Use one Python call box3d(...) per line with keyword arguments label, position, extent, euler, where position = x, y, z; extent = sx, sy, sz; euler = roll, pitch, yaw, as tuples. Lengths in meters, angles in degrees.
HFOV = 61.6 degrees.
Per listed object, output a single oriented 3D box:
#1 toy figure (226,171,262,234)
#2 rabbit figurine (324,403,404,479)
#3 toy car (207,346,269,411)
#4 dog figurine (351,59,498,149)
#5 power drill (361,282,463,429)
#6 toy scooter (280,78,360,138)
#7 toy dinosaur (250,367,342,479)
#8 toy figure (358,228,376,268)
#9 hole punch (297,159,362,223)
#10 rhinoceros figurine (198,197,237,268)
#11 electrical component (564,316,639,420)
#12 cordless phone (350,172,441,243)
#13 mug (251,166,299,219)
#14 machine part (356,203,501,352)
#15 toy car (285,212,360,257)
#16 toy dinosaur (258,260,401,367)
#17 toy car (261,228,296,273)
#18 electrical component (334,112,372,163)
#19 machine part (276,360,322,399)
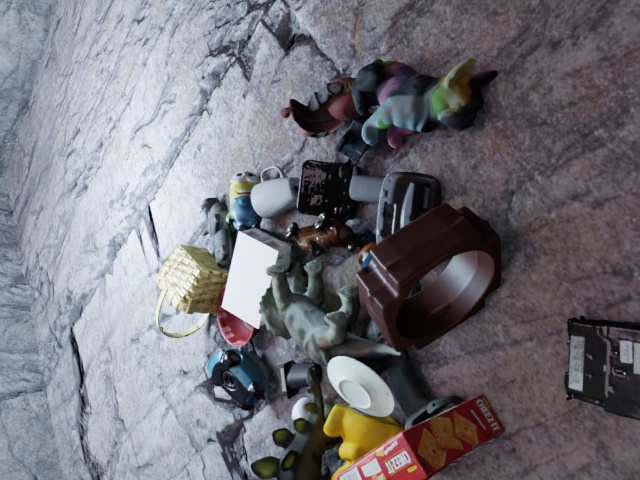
box3d(label="toy figure", position=(-0.176, -0.081, 1.244), extent=(0.089, 0.082, 0.180), euler=(-44, 44, 39))
box3d(label="rabbit figurine", position=(0.080, 0.395, 0.964), extent=(0.163, 0.121, 0.173), euler=(20, 84, 23))
box3d(label="toy car", position=(-0.174, 0.308, 1.245), extent=(0.162, 0.103, 0.109), euler=(40, 127, 12))
box3d(label="dog figurine", position=(0.171, -0.247, 0.882), extent=(0.219, 0.108, 0.191), euler=(-25, 69, 40))
box3d(label="power drill", position=(0.147, 0.208, 0.919), extent=(0.207, 0.086, 0.232), euler=(54, 128, 28))
box3d(label="toy scooter", position=(0.002, -0.256, 1.039), extent=(0.184, 0.135, 0.075), euler=(-28, 68, 42))
box3d(label="toy dinosaur", position=(-0.041, 0.482, 1.035), extent=(0.105, 0.198, 0.471), euler=(2, 90, 50))
box3d(label="toy figure", position=(0.095, 0.042, 0.971), extent=(0.064, 0.057, 0.154), euler=(-11, 40, 10))
box3d(label="hole punch", position=(0.025, -0.099, 1.062), extent=(0.116, 0.092, 0.142), euler=(11, 95, 15))
box3d(label="rhinoceros figurine", position=(-0.250, -0.025, 1.362), extent=(0.112, 0.073, 0.190), euler=(-43, 61, 51))
box3d(label="electrical component", position=(0.385, 0.161, 0.677), extent=(0.134, 0.058, 0.114), euler=(6, 96, 47))
box3d(label="cordless phone", position=(0.115, -0.048, 0.942), extent=(0.184, 0.088, 0.146), euler=(11, 99, 45))
box3d(label="mug", position=(-0.088, -0.110, 1.182), extent=(0.107, 0.080, 0.109), euler=(-14, 79, 36))
box3d(label="machine part", position=(0.162, 0.057, 0.792), extent=(0.201, 0.200, 0.087), euler=(-30, 49, -6))
box3d(label="toy car", position=(-0.002, -0.003, 1.046), extent=(0.202, 0.089, 0.053), euler=(-13, 50, 60))
box3d(label="toy dinosaur", position=(0.000, 0.161, 1.004), extent=(0.405, 0.131, 0.191), euler=(43, 143, 47))
box3d(label="toy car", position=(-0.126, 0.020, 1.232), extent=(0.202, 0.056, 0.073), euler=(20, 104, 46))
box3d(label="electrical component", position=(0.069, -0.184, 0.974), extent=(0.048, 0.119, 0.074), euler=(31, 122, 1))
box3d(label="machine part", position=(-0.047, 0.296, 1.160), extent=(0.139, 0.039, 0.084), euler=(-28, 61, 46))
